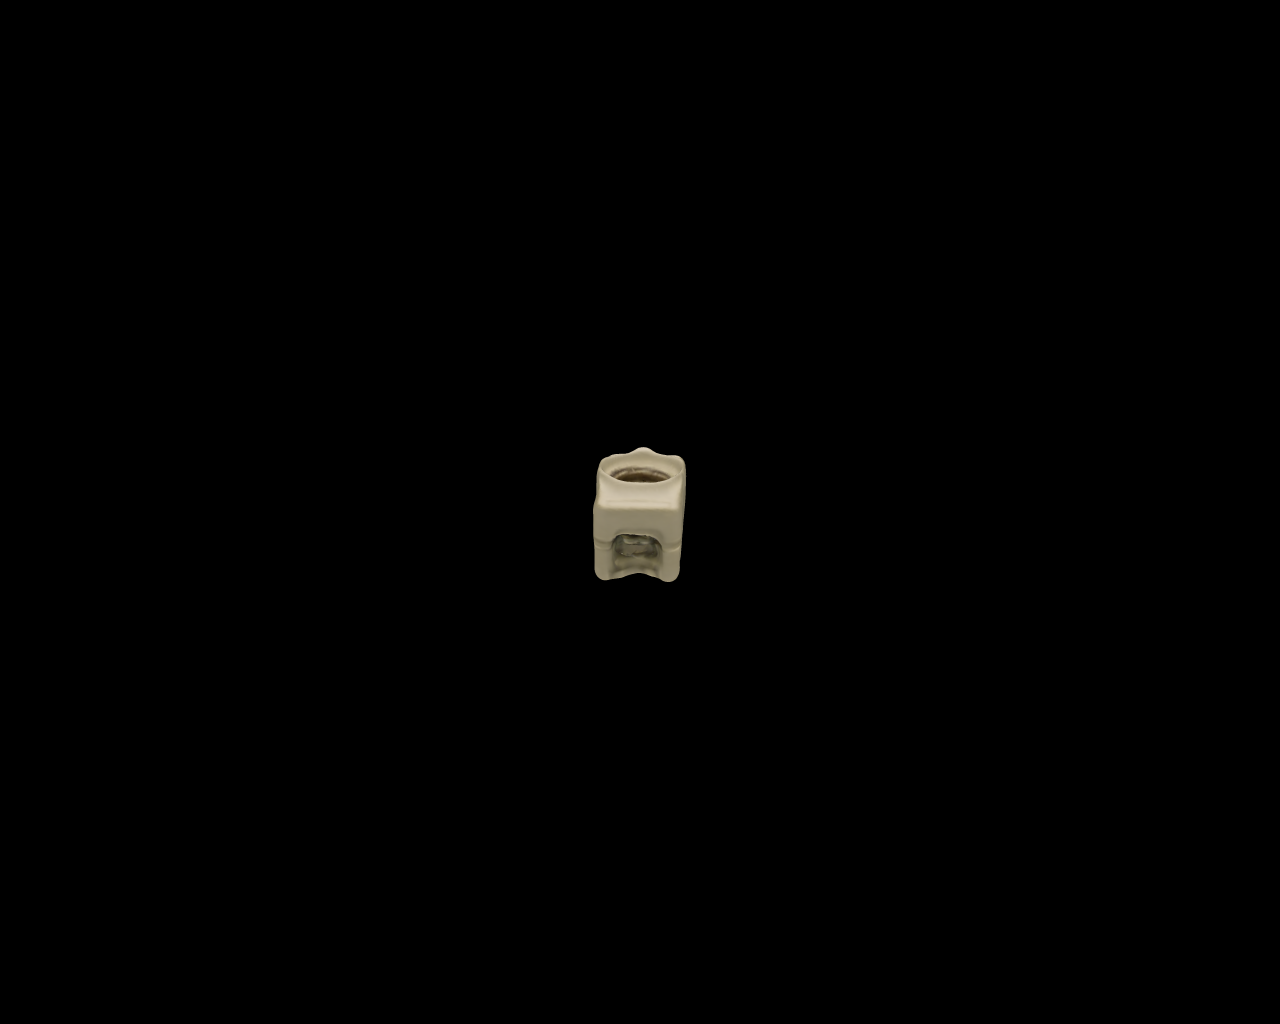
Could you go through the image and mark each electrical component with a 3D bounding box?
[{"bbox_3d":[0.001,-0.003,0.650,0.050,0.055,0.090,1,24,3],"label":"electrical component"}]
